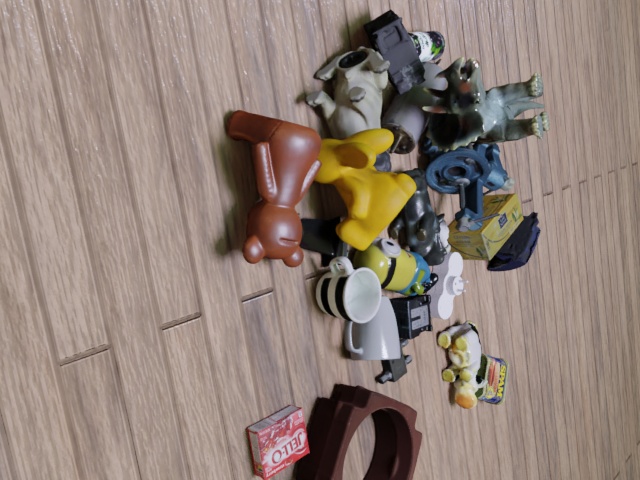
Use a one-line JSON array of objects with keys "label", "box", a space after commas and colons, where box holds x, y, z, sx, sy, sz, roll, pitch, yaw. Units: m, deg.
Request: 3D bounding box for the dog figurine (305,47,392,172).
[{"label": "dog figurine", "box": [0.075, -0.199, 0.890, 0.172, 0.121, 0.190, -56, 139, -24]}]

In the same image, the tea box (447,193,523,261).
[{"label": "tea box", "box": [0.344, -0.029, 1.128, 0.169, 0.098, 0.068, -42, 118, -37]}]

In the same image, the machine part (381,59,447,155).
[{"label": "machine part", "box": [0.168, -0.241, 0.979, 0.079, 0.079, 0.243, 46, 59, -33]}]

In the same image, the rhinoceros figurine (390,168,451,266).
[{"label": "rhinoceros figurine", "box": [0.183, -0.037, 0.999, 0.112, 0.073, 0.190, -37, 113, -49]}]

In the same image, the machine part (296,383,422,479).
[{"label": "machine part", "box": [0.067, 0.348, 0.870, 0.201, 0.087, 0.201, 34, 67, -40]}]

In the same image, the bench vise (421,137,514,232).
[{"label": "bench vise", "box": [0.292, -0.107, 1.048, 0.223, 0.129, 0.241, 32, 48, -30]}]

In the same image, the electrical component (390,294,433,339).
[{"label": "electrical component", "box": [0.153, 0.140, 0.980, 0.119, 0.048, 0.074, -2, 90, -45]}]

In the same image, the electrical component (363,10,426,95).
[{"label": "electrical component", "box": [0.125, -0.322, 0.912, 0.114, 0.058, 0.134, 60, 12, -28]}]

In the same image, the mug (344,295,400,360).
[{"label": "mug", "box": [0.080, 0.146, 0.896, 0.109, 0.081, 0.107, 9, 73, -37]}]

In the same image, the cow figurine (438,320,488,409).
[{"label": "cow figurine", "box": [0.301, 0.256, 1.108, 0.098, 0.068, 0.167, -21, 105, -47]}]

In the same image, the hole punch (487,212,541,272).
[{"label": "hole punch", "box": [0.426, 0.010, 1.199, 0.142, 0.116, 0.092, -55, 132, -28]}]

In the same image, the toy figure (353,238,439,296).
[{"label": "toy figure", "box": [0.134, 0.055, 0.941, 0.180, 0.082, 0.089, 28, 69, -42]}]

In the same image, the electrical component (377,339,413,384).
[{"label": "electrical component", "box": [0.134, 0.220, 0.977, 0.094, 0.021, 0.063, -26, 107, -40]}]

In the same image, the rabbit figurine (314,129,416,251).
[{"label": "rabbit figurine", "box": [0.047, -0.091, 0.809, 0.173, 0.162, 0.122, 38, 48, 2]}]

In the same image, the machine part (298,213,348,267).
[{"label": "machine part", "box": [-0.002, -0.003, 0.842, 0.138, 0.039, 0.084, 16, 83, -44]}]

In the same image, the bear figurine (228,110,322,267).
[{"label": "bear figurine", "box": [-0.066, -0.068, 0.749, 0.120, 0.132, 0.195, 3, 105, -42]}]

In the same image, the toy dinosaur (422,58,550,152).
[{"label": "toy dinosaur", "box": [0.309, -0.225, 0.981, 0.404, 0.192, 0.131, -11, 97, -63]}]
